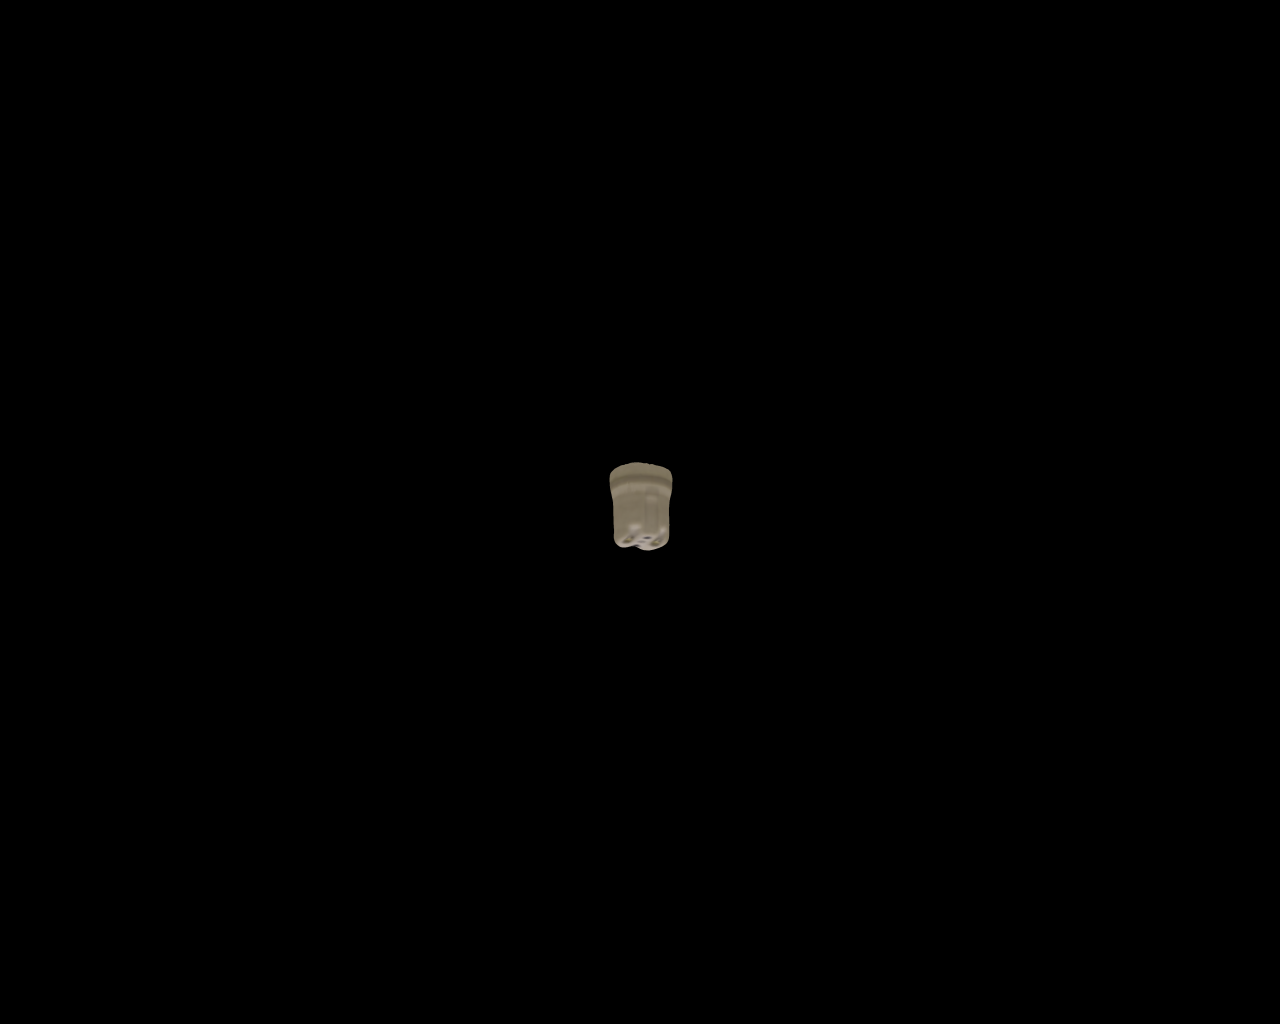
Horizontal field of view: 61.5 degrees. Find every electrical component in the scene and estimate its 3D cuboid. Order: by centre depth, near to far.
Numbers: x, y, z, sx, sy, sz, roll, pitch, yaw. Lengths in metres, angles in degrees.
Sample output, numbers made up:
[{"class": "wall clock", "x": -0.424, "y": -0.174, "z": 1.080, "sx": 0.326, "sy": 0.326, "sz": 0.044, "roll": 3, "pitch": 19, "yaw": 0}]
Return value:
[{"class": "electrical component", "x": 0.001, "y": -0.003, "z": 0.650, "sx": 0.040, "sy": 0.046, "sz": 0.040, "roll": 0, "pitch": -18, "yaw": 0}]
